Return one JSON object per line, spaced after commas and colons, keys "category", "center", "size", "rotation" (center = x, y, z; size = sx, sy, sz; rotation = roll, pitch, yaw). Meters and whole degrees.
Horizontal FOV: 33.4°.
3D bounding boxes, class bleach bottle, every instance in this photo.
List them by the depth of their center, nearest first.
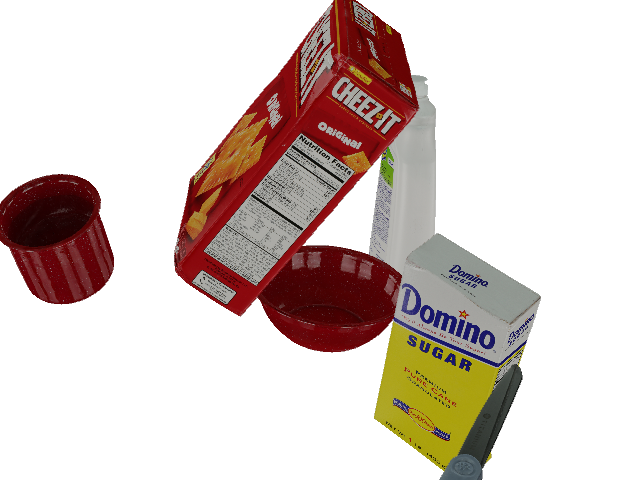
{"category": "bleach bottle", "center": [0.100, -0.061, 1.222], "size": [0.068, 0.251, 0.103], "rotation": [-3, 23, -15]}

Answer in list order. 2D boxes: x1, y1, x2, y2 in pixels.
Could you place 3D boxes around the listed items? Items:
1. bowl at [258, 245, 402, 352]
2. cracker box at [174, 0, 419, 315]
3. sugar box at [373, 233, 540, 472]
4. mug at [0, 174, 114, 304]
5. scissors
{"category": "bowl", "center": [0.007, 0.066, 1.083], "size": [0.162, 0.055, 0.162], "rotation": [5, 28, -3]}
{"category": "cracker box", "center": [-0.024, -0.071, 0.821], "size": [0.072, 0.214, 0.164], "rotation": [33, 23, -18]}
{"category": "sugar box", "center": [0.095, 0.090, 0.787], "size": [0.093, 0.176, 0.048], "rotation": [33, 49, 28]}
{"category": "mug", "center": [-0.231, -0.007, 0.950], "size": [0.093, 0.117, 0.081], "rotation": [-8, -44, 0]}
{"category": "scissors", "center": [0.087, 0.137, 0.561], "size": [0.096, 0.016, 0.201], "rotation": [26, 44, 33]}
